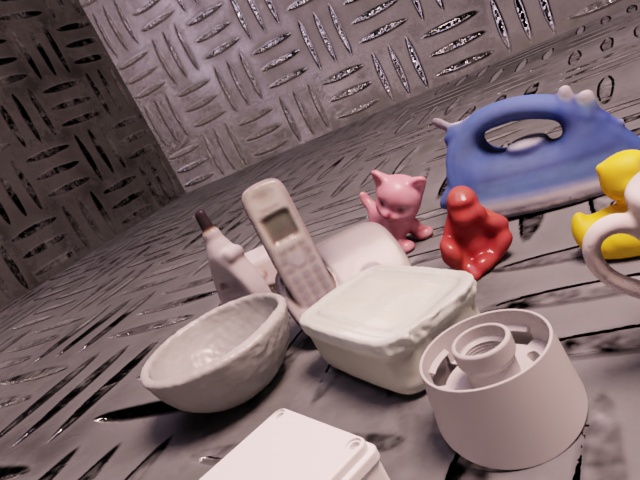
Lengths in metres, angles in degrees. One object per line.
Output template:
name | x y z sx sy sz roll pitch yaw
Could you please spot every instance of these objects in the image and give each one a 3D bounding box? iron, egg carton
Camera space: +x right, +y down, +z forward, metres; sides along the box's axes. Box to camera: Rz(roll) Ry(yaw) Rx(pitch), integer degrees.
iron | 0.261 -0.118 0.700 0.257 0.141 0.119 -13 20 41
egg carton | -0.079 0.051 0.846 0.150 0.069 0.107 -25 15 7

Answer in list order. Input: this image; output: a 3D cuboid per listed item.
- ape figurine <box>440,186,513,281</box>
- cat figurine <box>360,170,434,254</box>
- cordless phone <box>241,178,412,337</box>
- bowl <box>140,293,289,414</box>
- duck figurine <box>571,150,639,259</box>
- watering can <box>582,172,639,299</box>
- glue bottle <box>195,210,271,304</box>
ape figurine | 0.161 -0.014 0.615 0.077 0.092 0.076 -21 16 19
cat figurine | 0.098 -0.046 0.781 0.067 0.118 0.127 -33 16 -24
cordless phone | 0.006 0.002 0.639 0.148 0.185 0.094 -30 15 -12
bowl | -0.097 0.128 0.603 0.167 0.075 0.167 -25 15 7
duck figurine | 0.274 -0.037 0.512 0.104 0.086 0.077 -20 17 24
watering can | 0.242 -0.030 0.332 0.173 0.194 0.100 -28 15 -4
glue bottle | -0.117 0.037 0.752 0.078 0.173 0.037 -13 20 41
